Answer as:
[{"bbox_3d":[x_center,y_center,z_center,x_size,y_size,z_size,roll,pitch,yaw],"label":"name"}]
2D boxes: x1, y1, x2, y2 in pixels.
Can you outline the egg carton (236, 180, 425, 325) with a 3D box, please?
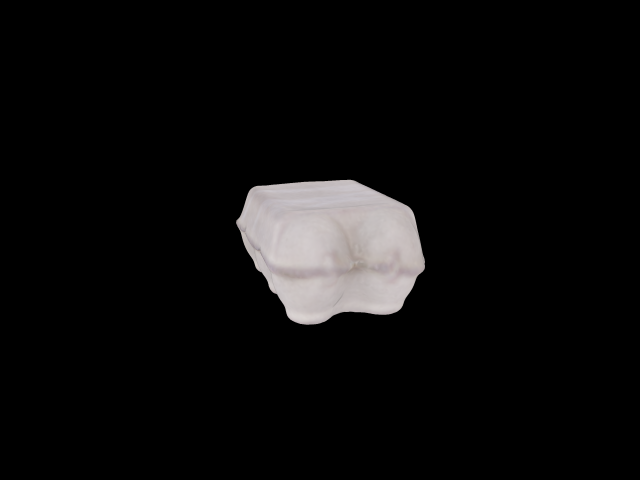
[{"bbox_3d":[0.004,0.001,0.400,0.107,0.069,0.150,-6,17,-18],"label":"egg carton"}]
